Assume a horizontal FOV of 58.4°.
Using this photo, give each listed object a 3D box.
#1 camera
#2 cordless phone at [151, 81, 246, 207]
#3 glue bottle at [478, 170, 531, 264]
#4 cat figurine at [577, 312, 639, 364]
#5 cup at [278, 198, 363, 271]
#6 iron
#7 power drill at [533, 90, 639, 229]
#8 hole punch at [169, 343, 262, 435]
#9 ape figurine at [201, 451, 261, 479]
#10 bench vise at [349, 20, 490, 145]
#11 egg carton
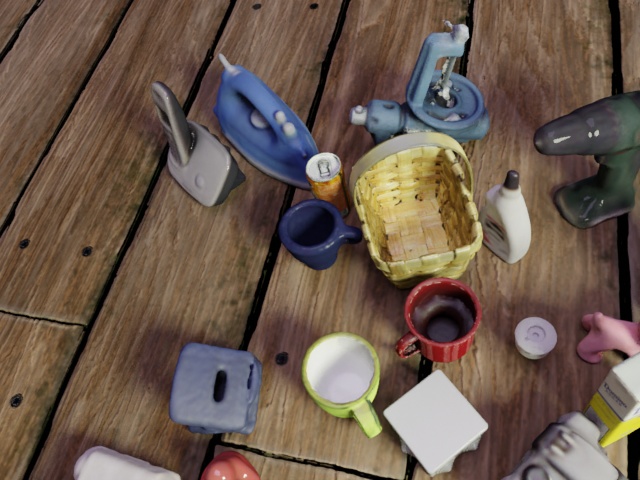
[{"bbox_3d":[0.273,0.271,0.599,0.143,0.101,0.136,-41,60,-14],"label":"camera"},{"bbox_3d":[-0.203,-0.151,0.901,0.094,0.185,0.147,-44,61,-15],"label":"cordless phone"},{"bbox_3d":[0.242,-0.037,0.748,0.037,0.173,0.078,-39,59,-12],"label":"glue bottle"},{"bbox_3d":[0.378,0.106,0.667,0.127,0.118,0.067,9,62,17],"label":"cat figurine"},{"bbox_3d":[0.008,0.003,0.818,0.117,0.095,0.092,6,61,15],"label":"cup"},{"bbox_3d":[-0.083,-0.196,0.928,0.119,0.142,0.257,-38,60,-12],"label":"iron"},{"bbox_3d":[0.372,-0.107,0.742,0.229,0.209,0.075,-22,57,-2],"label":"power drill"},{"bbox_3d":[-0.131,0.190,0.737,0.101,0.091,0.108,-2,59,10],"label":"hole punch"},{"bbox_3d":[-0.111,0.285,0.675,0.077,0.092,0.076,-5,59,9],"label":"ape figurine"},{"bbox_3d":[0.150,-0.206,0.840,0.207,0.220,0.121,-23,57,-2],"label":"bench vise"},{"bbox_3d":[-0.243,0.320,0.694,0.150,0.069,0.107,10,62,17],"label":"egg carton"}]
